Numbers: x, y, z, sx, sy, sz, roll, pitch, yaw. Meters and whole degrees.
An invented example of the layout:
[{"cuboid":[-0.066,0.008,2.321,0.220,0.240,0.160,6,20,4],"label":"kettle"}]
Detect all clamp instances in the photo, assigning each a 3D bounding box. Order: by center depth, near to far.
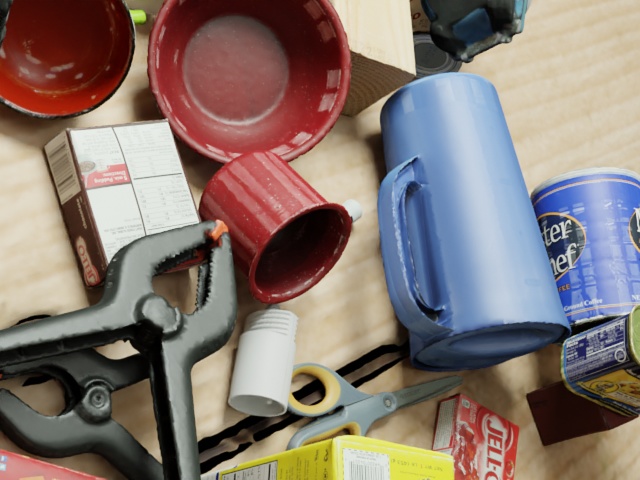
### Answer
[{"cuboid":[-0.104,0.066,0.692,0.164,0.036,0.209,42,44,-2],"label":"clamp"},{"cuboid":[-0.145,0.099,0.705,0.171,0.039,0.120,28,54,-27],"label":"clamp"}]

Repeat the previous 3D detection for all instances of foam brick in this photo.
[{"cuboid":[0.237,0.149,0.964,0.051,0.078,0.053,-10,77,-39],"label":"foam brick"}]

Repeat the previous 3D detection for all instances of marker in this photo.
[{"cuboid":[-0.006,0.001,0.873,0.120,0.020,0.020,-38,97,-42],"label":"marker"}]

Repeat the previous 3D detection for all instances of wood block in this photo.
[{"cuboid":[0.017,-0.227,0.943,0.090,0.091,0.206,13,63,-35],"label":"wood block"}]

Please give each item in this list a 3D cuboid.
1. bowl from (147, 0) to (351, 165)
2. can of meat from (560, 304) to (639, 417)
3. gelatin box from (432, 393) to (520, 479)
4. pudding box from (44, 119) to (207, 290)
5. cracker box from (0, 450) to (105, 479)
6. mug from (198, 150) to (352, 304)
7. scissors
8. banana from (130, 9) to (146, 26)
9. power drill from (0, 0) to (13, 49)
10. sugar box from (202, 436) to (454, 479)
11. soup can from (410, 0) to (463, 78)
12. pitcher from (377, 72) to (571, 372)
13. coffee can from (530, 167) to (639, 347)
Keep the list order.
[{"cuboid":[-0.060,-0.136,0.839,0.162,0.055,0.162,-2,96,-17],"label":"bowl"},{"cuboid":[0.265,0.105,0.896,0.102,0.084,0.057,25,55,-24],"label":"can of meat"},{"cuboid":[0.129,0.184,0.894,0.073,0.030,0.089,32,55,-25],"label":"gelatin box"},{"cuboid":[-0.137,-0.027,0.768,0.089,0.039,0.113,-11,81,-42],"label":"pudding box"},{"cuboid":[-0.174,0.237,0.601,0.164,0.072,0.213,23,59,-28],"label":"cracker box"},{"cuboid":[-0.031,-0.011,0.803,0.082,0.093,0.117,45,15,32],"label":"mug"},{"cuboid":[0.038,0.118,0.859,0.201,0.016,0.096,-30,91,-43],"label":"scissors"},{"cuboid":[-0.219,-0.216,0.787,0.197,0.037,0.069,47,38,-13],"label":"banana"},{"cuboid":[-0.277,-0.104,0.604,0.187,0.185,0.057,-9,77,-31],"label":"power drill"},{"cuboid":[-0.005,0.168,0.693,0.093,0.177,0.048,17,59,-32],"label":"sugar box"},{"cuboid":[0.112,-0.212,1.028,0.068,0.069,0.102,31,55,-25],"label":"soup can"},{"cuboid":[0.115,-0.018,0.907,0.145,0.149,0.243,-10,69,0],"label":"pitcher"},{"cuboid":[0.251,0.018,0.967,0.102,0.103,0.140,12,64,-35],"label":"coffee can"}]
